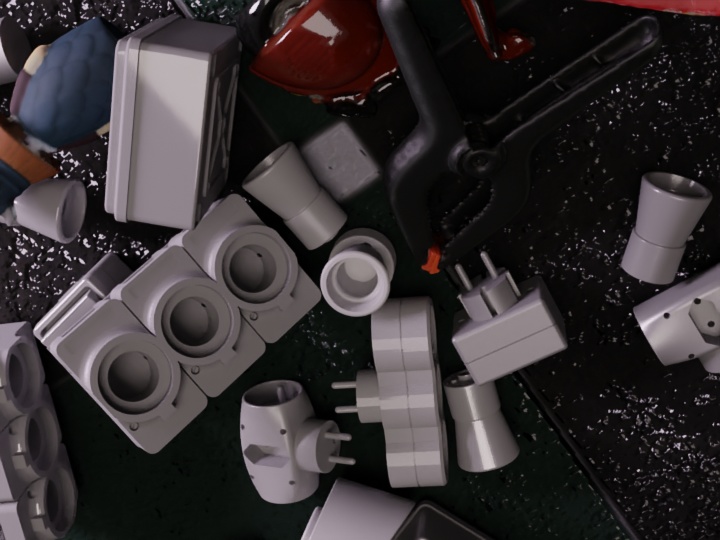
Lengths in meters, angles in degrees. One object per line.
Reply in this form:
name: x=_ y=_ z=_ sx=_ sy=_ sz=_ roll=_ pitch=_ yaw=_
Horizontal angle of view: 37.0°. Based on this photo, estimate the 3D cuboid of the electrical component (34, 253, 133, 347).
electrical component: x=-0.166 y=0.047 z=0.741 sx=0.062 sy=0.061 sz=0.096 roll=-42 pitch=100 yaw=19

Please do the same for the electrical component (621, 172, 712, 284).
electrical component: x=0.191 y=-0.024 z=0.681 sx=0.044 sy=0.044 sz=0.065 roll=13 pitch=116 yaw=2

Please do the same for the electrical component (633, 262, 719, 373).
electrical component: x=0.231 y=0.040 z=0.698 sx=0.077 sy=0.043 sz=0.079 roll=-30 pitch=104 yaw=16

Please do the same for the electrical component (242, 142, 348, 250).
electrical component: x=-0.040 y=-0.046 z=0.703 sx=0.044 sy=0.044 sz=0.065 roll=-36 pitch=107 yaw=18

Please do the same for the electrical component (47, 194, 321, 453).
electrical component: x=-0.110 y=0.033 z=0.688 sx=0.150 sy=0.062 sz=0.089 roll=-43 pitch=102 yaw=-17

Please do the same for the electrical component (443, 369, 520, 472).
electrical component: x=0.081 y=0.100 z=0.741 sx=0.044 sy=0.044 sz=0.065 roll=-14 pitch=103 yaw=12

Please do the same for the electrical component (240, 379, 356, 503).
electrical component: x=-0.040 y=0.122 z=0.756 sx=0.079 sy=0.043 sz=0.077 roll=2 pitch=112 yaw=27

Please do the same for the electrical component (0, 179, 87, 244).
electrical component: x=-0.224 y=-0.046 z=0.726 sx=0.065 sy=0.044 sz=0.044 roll=12 pitch=111 yaw=8

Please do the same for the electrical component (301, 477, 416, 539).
electrical component: x=-0.009 y=0.197 z=0.760 sx=0.064 sy=0.099 sz=0.099 roll=23 pitch=111 yaw=5

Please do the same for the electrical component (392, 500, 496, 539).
electrical component: x=0.061 y=0.242 z=0.787 sx=0.109 sy=0.056 sz=0.108 roll=32 pitch=111 yaw=-5

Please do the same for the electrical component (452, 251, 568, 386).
electrical component: x=0.090 y=0.024 z=0.708 sx=0.066 sy=0.047 sz=0.076 roll=-26 pitch=105 yaw=15

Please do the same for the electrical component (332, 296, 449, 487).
electrical component: x=0.018 y=0.085 z=0.737 sx=0.074 sy=0.052 sz=0.138 roll=-4 pitch=110 yaw=8

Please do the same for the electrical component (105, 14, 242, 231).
electrical component: x=-0.111 y=-0.092 z=0.658 sx=0.056 sy=0.108 sz=0.108 roll=10 pitch=111 yaw=1

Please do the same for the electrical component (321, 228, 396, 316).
electrical component: x=0.000 y=0.000 z=0.706 sx=0.045 sy=0.055 sz=0.045 roll=2 pitch=110 yaw=6

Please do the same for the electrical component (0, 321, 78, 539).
electrical component: x=-0.254 y=0.122 z=0.765 sx=0.062 sy=0.089 sz=0.150 roll=-6 pitch=109 yaw=9
